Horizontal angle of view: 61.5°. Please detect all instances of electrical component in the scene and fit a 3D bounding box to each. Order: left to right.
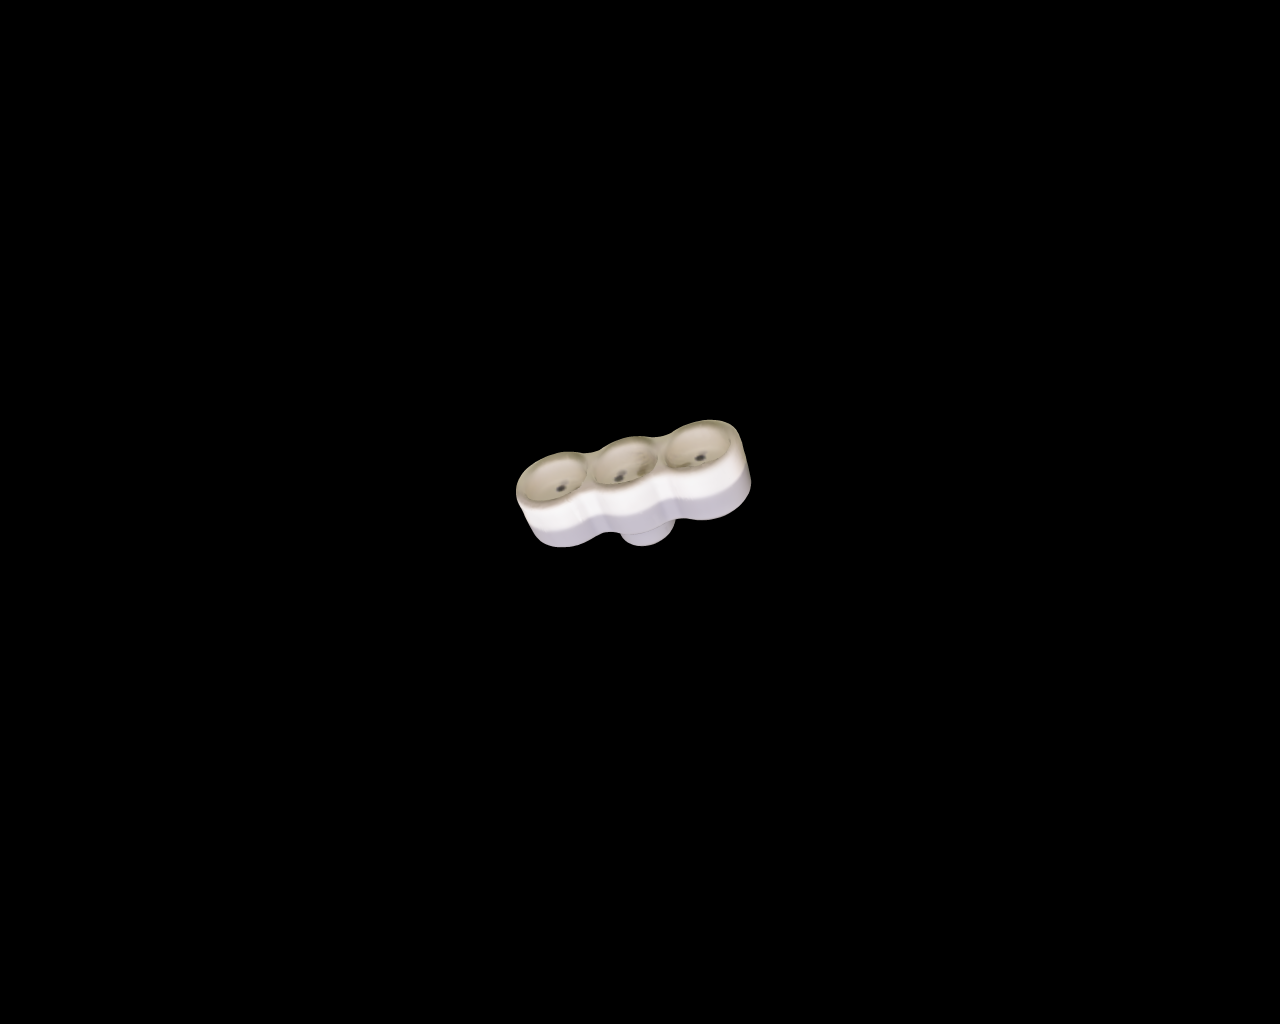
[{"bbox_3d":[0.001,-0.003,0.650,0.138,0.073,0.052,-12,40,10],"label":"electrical component"}]
